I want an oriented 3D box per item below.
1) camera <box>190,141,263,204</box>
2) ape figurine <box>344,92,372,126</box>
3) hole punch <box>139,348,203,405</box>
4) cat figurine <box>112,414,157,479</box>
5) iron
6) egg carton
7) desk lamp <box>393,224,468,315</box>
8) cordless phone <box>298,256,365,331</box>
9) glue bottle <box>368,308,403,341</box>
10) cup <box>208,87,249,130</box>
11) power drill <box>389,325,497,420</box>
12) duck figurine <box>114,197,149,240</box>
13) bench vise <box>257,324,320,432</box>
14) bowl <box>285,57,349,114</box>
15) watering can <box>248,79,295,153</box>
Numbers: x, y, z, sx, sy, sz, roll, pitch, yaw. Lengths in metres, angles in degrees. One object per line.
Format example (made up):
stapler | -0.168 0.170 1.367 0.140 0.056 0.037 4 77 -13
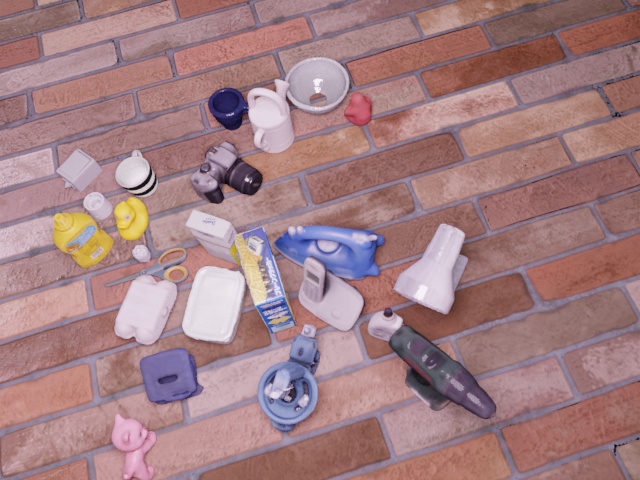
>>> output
camera | -0.219 -0.156 1.379 0.136 0.101 0.143 30 72 15
ape figurine | 0.097 -0.338 1.443 0.078 0.092 0.076 -18 67 -4
hole punch | -0.311 0.286 1.199 0.108 0.091 0.101 -15 66 -3
cat figurine | -0.375 0.411 1.134 0.067 0.118 0.128 -6 66 1
iron | 0.012 0.005 1.273 0.258 0.141 0.119 8 67 7
egg carton | -0.384 0.154 1.272 0.107 0.069 0.150 13 68 9
desk lamp | 0.238 0.067 1.192 0.117 0.214 0.203 24 70 13
cordless phone | 0.022 0.107 1.204 0.147 0.185 0.094 29 71 15
glue bottle | 0.139 0.169 1.176 0.078 0.173 0.037 18 69 11
cup | -0.216 -0.323 1.455 0.117 0.095 0.092 9 67 7
power drill | 0.229 0.267 1.109 0.229 0.208 0.076 41 75 19
duck figurine | -0.456 -0.061 1.361 0.077 0.086 0.104 1 67 4
bench vise | -0.065 0.260 1.124 0.121 0.220 0.207 -1 66 3
bowl | -0.006 -0.385 1.479 0.167 0.075 0.167 -1 67 3
watering can | -0.121 -0.310 1.389 0.101 0.194 0.173 -3 66 3
